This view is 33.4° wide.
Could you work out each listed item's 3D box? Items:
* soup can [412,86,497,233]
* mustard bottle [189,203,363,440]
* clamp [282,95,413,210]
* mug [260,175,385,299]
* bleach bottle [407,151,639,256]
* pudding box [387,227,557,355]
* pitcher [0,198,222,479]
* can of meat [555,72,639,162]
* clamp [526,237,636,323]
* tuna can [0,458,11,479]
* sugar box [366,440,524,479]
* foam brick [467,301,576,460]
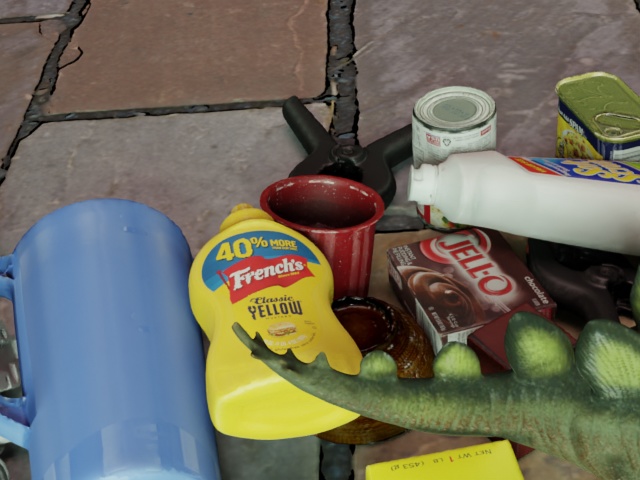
[{"bbox_3d":[0.111,-0.066,0.876,0.068,0.102,0.068,-5,38,3],"label":"soup can"},{"bbox_3d":[-0.036,0.040,0.699,0.096,0.058,0.192,-6,40,-11],"label":"mustard bottle"},{"bbox_3d":[0.035,-0.067,0.943,0.164,0.036,0.210,1,38,7],"label":"clamp"},{"bbox_3d":[-0.005,0.001,0.816,0.093,0.081,0.117,-9,31,-22],"label":"mug"},{"bbox_3d":[0.192,-0.028,0.797,0.251,0.068,0.102,5,21,-1],"label":"bleach bottle"},{"bbox_3d":[0.110,0.039,0.793,0.090,0.039,0.113,-14,39,-11],"label":"pudding box"},{"bbox_3d":[-0.143,0.094,0.692,0.149,0.145,0.243,-30,41,9],"label":"pitcher"},{"bbox_3d":[0.236,-0.078,0.887,0.057,0.084,0.102,-14,38,-10],"label":"can of meat"},{"bbox_3d":[0.219,0.038,0.780,0.120,0.039,0.172,-6,33,-21],"label":"clamp"},{"bbox_3d":[-0.235,0.175,0.678,0.086,0.034,0.086,-4,38,3],"label":"tuna can"},{"bbox_3d":[0.087,0.196,0.591,0.093,0.048,0.176,-11,37,-4],"label":"sugar box"},{"bbox_3d":[0.131,0.092,0.692,0.051,0.078,0.053,-26,43,-24],"label":"foam brick"}]
